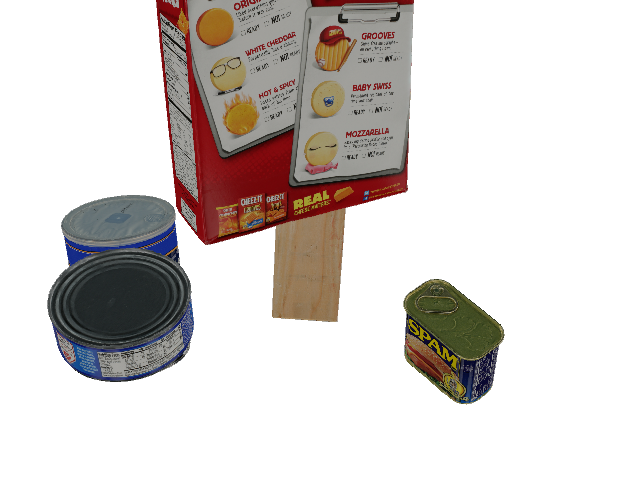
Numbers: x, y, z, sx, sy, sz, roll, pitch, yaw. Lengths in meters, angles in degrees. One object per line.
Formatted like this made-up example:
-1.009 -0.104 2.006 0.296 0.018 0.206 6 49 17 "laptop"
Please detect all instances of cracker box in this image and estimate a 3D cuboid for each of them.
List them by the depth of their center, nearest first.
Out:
-0.022 -0.120 0.722 0.164 0.214 0.072 -15 33 -23 "cracker box"

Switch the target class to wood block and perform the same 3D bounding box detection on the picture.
-0.014 -0.007 1.398 0.090 0.206 0.091 4 24 0 "wood block"

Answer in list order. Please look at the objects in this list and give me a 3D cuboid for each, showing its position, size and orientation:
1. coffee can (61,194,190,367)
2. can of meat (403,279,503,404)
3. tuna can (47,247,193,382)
-0.179 0.041 0.995 0.103 0.140 0.103 -3 25 1 "coffee can"
0.128 0.102 1.054 0.057 0.084 0.102 -33 54 -25 "can of meat"
-0.120 0.045 0.650 0.086 0.034 0.086 -1 41 0 "tuna can"
